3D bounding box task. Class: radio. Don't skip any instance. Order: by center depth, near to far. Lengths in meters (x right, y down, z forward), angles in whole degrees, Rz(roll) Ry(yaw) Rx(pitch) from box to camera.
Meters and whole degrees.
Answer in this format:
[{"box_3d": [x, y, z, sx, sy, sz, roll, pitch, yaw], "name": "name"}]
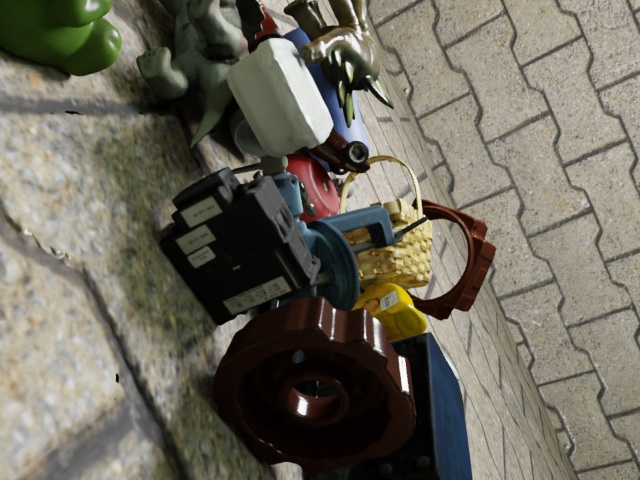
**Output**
[{"box_3d": [0.122, 0.226, 0.626, 0.131, 0.073, 0.230, 59, 22, -27], "name": "radio"}]

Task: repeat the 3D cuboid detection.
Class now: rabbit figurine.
[{"box_3d": [-0.194, -0.227, 0.404, 0.159, 0.170, 0.121, 2, 66, -68], "name": "rabbit figurine"}, {"box_3d": [0.120, 0.158, 0.842, 0.173, 0.122, 0.162, 51, 6, -15], "name": "rabbit figurine"}]

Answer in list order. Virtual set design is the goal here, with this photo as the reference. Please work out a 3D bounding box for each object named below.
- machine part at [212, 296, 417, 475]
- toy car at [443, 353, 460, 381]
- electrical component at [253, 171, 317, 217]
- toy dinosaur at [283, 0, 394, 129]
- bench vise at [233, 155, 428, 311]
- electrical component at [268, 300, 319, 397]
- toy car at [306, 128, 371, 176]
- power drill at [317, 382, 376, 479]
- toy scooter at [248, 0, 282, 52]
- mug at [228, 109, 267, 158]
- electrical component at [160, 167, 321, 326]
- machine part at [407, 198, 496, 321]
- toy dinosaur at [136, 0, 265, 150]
[{"box_3d": [-0.004, 0.133, 0.486, 0.179, 0.179, 0.056, 57, 19, -23], "name": "machine part"}, {"box_3d": [0.167, 0.177, 0.950, 0.202, 0.056, 0.073, 54, 12, 32], "name": "toy car"}, {"box_3d": [-0.048, -0.061, 0.730, 0.094, 0.063, 0.021, 54, 24, -26], "name": "electrical component"}, {"box_3d": [0.045, -0.285, 0.836, 0.471, 0.105, 0.198, -58, 130, -63], "name": "toy dinosaur"}, {"box_3d": [0.004, -0.003, 0.653, 0.240, 0.129, 0.223, -15, 88, -33], "name": "bench vise"}, {"box_3d": [-0.026, 0.110, 0.560, 0.075, 0.048, 0.119, -86, 176, -53], "name": "electrical component"}, {"box_3d": [-0.009, -0.162, 0.819, 0.202, 0.089, 0.053, 40, 72, -13], "name": "toy car"}, {"box_3d": [0.055, 0.238, 0.656, 0.207, 0.086, 0.232, 55, 25, -46], "name": "power drill"}, {"box_3d": [-0.099, -0.309, 0.853, 0.184, 0.075, 0.135, 58, -8, 19], "name": "toy scooter"}, {"box_3d": [-0.084, -0.172, 0.745, 0.109, 0.081, 0.107, 35, 24, -52], "name": "mug"}, {"box_3d": [-0.080, 0.001, 0.515, 0.134, 0.115, 0.058, 61, 19, -18], "name": "electrical component"}, {"box_3d": [0.210, 0.034, 1.018, 0.202, 0.201, 0.087, 25, 3, 36], "name": "machine part"}, {"box_3d": [-0.131, -0.237, 0.659, 0.192, 0.131, 0.405, 38, 42, -59], "name": "toy dinosaur"}]
